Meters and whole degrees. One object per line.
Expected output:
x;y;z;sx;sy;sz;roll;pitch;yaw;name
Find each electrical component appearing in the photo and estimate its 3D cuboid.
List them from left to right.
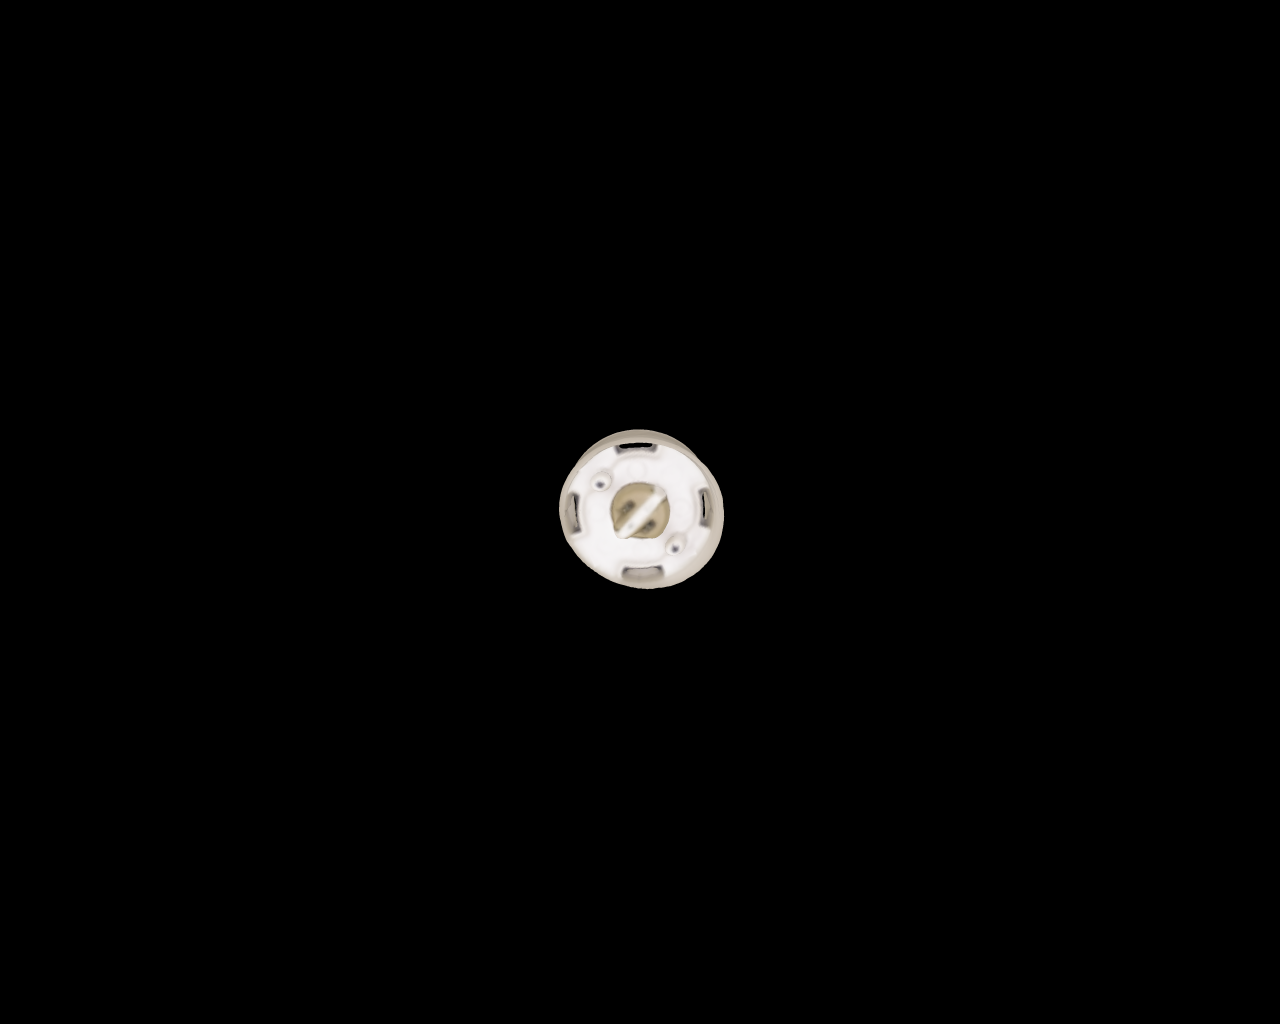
0.001;-0.003;0.650;0.099;0.099;0.064;0;16;0;electrical component
